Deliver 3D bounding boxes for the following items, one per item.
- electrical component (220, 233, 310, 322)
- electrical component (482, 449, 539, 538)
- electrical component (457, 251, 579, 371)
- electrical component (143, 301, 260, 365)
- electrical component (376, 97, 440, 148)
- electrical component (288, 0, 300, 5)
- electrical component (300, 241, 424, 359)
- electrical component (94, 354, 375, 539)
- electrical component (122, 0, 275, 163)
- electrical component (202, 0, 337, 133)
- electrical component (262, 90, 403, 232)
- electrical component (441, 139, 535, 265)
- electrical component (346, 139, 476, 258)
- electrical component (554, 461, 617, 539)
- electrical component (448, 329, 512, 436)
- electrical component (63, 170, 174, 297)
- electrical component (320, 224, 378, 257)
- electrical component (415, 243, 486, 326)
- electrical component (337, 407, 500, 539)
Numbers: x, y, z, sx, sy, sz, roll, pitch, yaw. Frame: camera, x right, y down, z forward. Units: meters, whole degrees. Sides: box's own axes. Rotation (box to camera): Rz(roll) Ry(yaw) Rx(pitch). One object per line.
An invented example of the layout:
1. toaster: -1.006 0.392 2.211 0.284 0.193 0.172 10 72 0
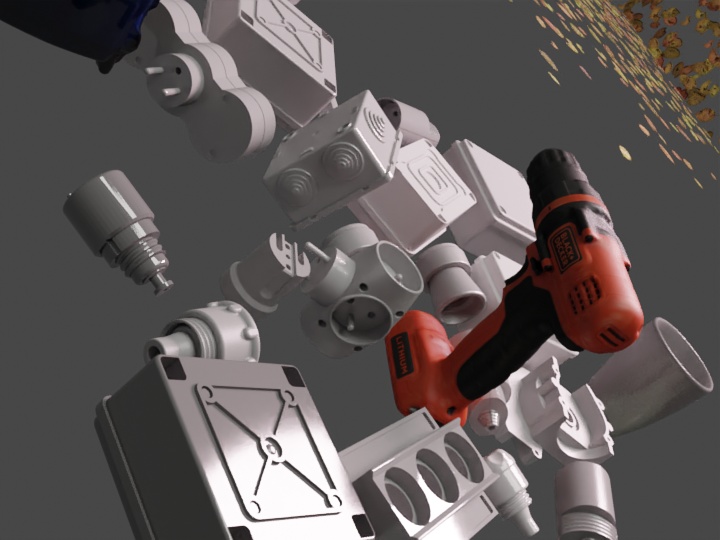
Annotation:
1. electrical component: -0.059 0.004 0.681 0.040 0.046 0.040 38 27 -24
2. electrical component: 0.103 0.157 0.748 0.061 0.035 0.035 57 26 9
3. electrical component: 0.136 0.040 0.937 0.113 0.057 0.078 24 35 -43
4. electrical component: -0.089 0.042 0.583 0.062 0.048 0.048 -6 59 -53
5. electrical component: 0.045 -0.139 1.054 0.081 0.043 0.043 10 45 -54
6. electrical component: -0.098 -0.292 1.011 0.089 0.062 0.150 48 25 -3
7. electrical component: -0.013 0.011 0.712 0.079 0.077 0.044 37 28 -23
8. electrical component: -0.061 0.102 0.530 0.109 0.056 0.108 12 44 -53
9. electrical component: -0.125 -0.134 0.758 0.138 0.052 0.074 51 25 5
10. electrical component: -0.077 -0.185 0.904 0.109 0.056 0.108 36 28 -27
11. electrical component: -0.021 -0.084 0.808 0.048 0.100 0.099 55 22 -20
12. electrical component: 0.130 -0.061 1.070 0.109 0.056 0.108 23 36 -44
13. electrical component: 0.044 -0.061 0.928 0.078 0.057 0.113 51 25 2
14. electrical component: 0.169 0.186 0.805 0.043 0.043 0.081 42 26 -16
15. electrical component: 0.091 0.088 0.814 0.043 0.043 0.081 33 30 -32
16. electrical component: -0.132 -0.020 0.602 0.078 0.040 0.040 53 25 6
17. electrical component: 0.000 0.000 0.786 0.045 0.045 0.055 13 43 -52
18. electrical component: 0.074 0.012 0.891 0.045 0.045 0.055 22 37 -45
19. electrical component: 0.024 0.133 0.619 0.078 0.063 0.121 55 25 11
